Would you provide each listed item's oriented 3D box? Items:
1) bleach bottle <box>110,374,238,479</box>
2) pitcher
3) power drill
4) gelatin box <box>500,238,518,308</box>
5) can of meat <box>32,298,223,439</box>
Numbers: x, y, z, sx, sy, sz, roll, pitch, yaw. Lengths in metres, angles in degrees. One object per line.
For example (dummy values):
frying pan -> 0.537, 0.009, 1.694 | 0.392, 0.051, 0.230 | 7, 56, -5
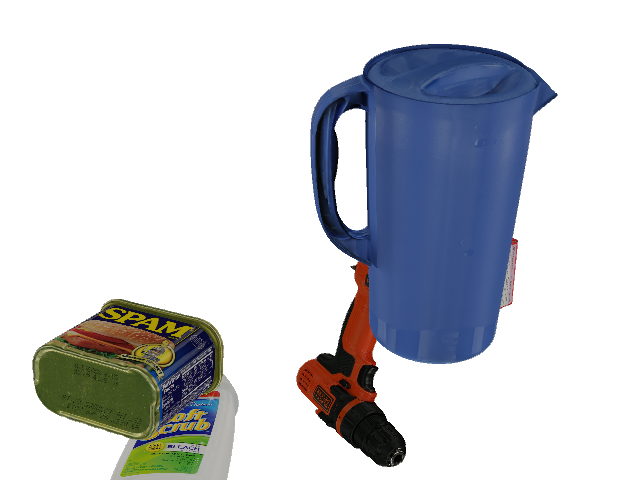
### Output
bleach bottle -> -0.131, 0.183, 0.980 | 0.102, 0.068, 0.251 | -1, 22, 2
pitcher -> 0.086, -0.026, 0.853 | 0.149, 0.243, 0.144 | 20, 33, 30
power drill -> 0.058, 0.130, 1.167 | 0.057, 0.188, 0.185 | 13, 16, -40
gelatin box -> 0.198, 0.028, 1.278 | 0.030, 0.089, 0.073 | -18, 32, -31
can of meat -> -0.130, 0.086, 0.721 | 0.102, 0.057, 0.083 | 12, 22, 22
